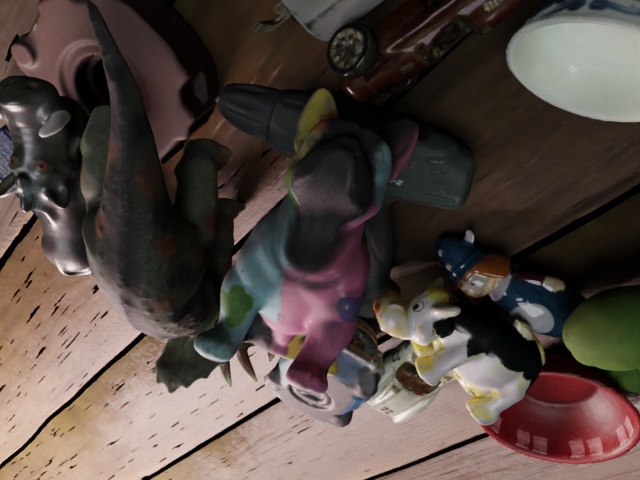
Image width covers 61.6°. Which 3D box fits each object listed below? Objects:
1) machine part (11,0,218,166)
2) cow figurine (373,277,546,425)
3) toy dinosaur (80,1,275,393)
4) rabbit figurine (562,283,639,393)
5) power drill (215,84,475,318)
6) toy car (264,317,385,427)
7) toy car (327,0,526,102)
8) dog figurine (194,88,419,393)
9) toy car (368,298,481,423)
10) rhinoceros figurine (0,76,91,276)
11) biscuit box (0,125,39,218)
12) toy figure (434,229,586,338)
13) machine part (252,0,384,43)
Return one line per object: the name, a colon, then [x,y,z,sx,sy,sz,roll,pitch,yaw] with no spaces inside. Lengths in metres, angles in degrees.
machine part: [-0.187,-0.146,0.494,0.179,0.056,0.179,7,126,10]
cow figurine: [0.131,0.088,0.491,0.167,0.068,0.098,40,110,-21]
toy dinosaur: [-0.134,0.019,0.474,0.131,0.192,0.404,-6,154,7]
rabbit figurine: [0.295,0.087,0.451,0.170,0.121,0.159,19,122,-20]
power drill: [0.015,-0.034,0.506,0.232,0.086,0.207,11,120,9]
toy car: [0.013,0.130,0.597,0.109,0.103,0.161,29,138,-2]
toy car: [0.096,-0.160,0.372,0.202,0.089,0.053,-28,76,30]
dog figurine: [-0.001,-0.001,0.429,0.109,0.191,0.219,22,91,5]
toy car: [0.119,0.137,0.600,0.073,0.056,0.201,32,128,-7]
rhinoceros figurine: [-0.229,-0.053,0.469,0.073,0.112,0.190,13,132,7]
biscuit box: [-0.268,-0.039,0.591,0.063,0.059,0.202,-24,114,28]
toy figure: [0.180,0.043,0.515,0.154,0.058,0.064,25,111,0]
machine part: [0.048,-0.213,0.361,0.243,0.079,0.079,-29,112,32]
